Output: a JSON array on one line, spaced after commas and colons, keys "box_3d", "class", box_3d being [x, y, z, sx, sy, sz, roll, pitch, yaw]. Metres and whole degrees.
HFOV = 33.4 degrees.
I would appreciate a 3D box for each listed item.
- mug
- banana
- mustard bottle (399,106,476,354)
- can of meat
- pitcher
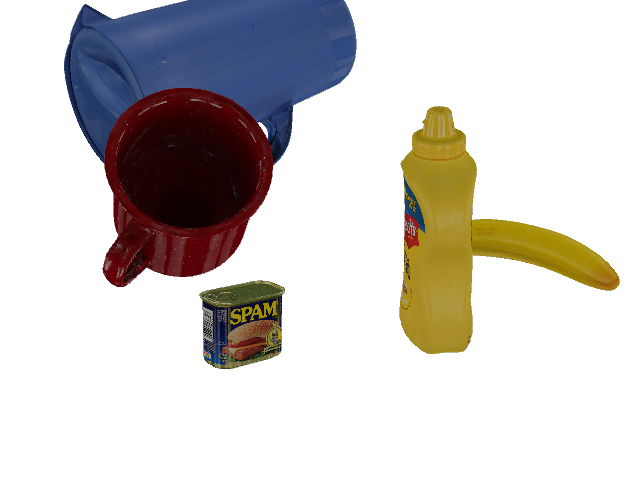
[{"box_3d": [-0.085, -0.020, 0.619, 0.093, 0.117, 0.082, 32, -25, 3], "class": "mug"}, {"box_3d": [0.193, 0.011, 1.037, 0.198, 0.037, 0.069, 8, 47, 21], "class": "banana"}, {"box_3d": [0.093, -0.013, 0.844, 0.058, 0.192, 0.096, -3, 26, -2], "class": "mustard bottle"}, {"box_3d": [-0.093, 0.101, 1.281, 0.101, 0.084, 0.058, -10, 18, -37], "class": "can of meat"}, {"box_3d": [-0.084, -0.143, 0.929, 0.242, 0.149, 0.145, -26, 44, -33], "class": "pitcher"}]
